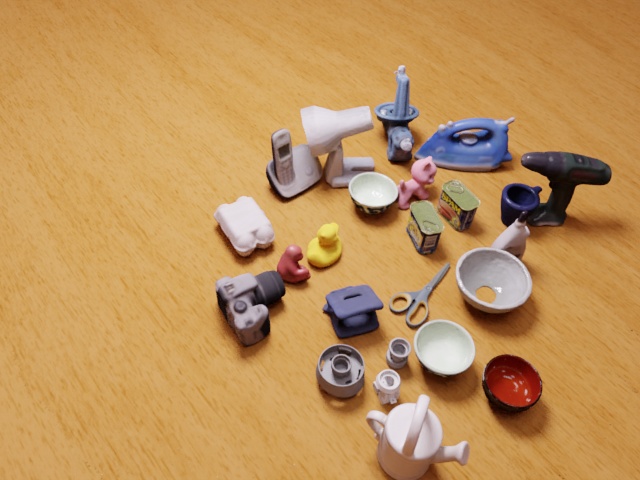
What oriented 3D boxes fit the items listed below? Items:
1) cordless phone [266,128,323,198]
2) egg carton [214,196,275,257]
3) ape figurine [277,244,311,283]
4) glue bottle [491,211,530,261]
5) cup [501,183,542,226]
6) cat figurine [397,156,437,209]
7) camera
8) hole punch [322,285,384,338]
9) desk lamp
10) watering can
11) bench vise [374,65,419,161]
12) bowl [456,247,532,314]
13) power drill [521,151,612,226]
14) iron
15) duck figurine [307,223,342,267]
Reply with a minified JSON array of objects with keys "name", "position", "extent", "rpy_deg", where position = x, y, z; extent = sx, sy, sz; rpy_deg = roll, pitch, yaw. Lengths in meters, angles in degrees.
[{"name":"cordless phone","position":[-0.063,-0.207,1.414],"extent":[0.148,0.185,0.094],"rpy_deg":[-36,61,-28]},{"name":"egg carton","position":[-0.175,-0.034,1.339],"extent":[0.107,0.069,0.150],"rpy_deg":[-25,56,-22]},{"name":"ape figurine","position":[-0.059,0.047,1.266],"extent":[0.076,0.092,0.077],"rpy_deg":[-7,51,-10]},{"name":"glue bottle","position":[0.437,-0.005,1.293],"extent":[0.078,0.173,0.037],"rpy_deg":[-5,51,-8]},{"name":"cup","position":[0.492,-0.084,1.412],"extent":[0.118,0.095,0.091],"rpy_deg":[-26,57,-23]},{"name":"cat figurine","position":[0.242,-0.154,1.437],"extent":[0.128,0.118,0.067],"rpy_deg":[-28,58,-24]},{"name":"camera","position":[-0.135,0.121,1.193],"extent":[0.137,0.101,0.143],"rpy_deg":[-23,56,-21]},{"name":"hole punch","position":[0.068,0.137,1.201],"extent":[0.109,0.091,0.101],"rpy_deg":[-13,53,-14]},{"name":"desk lamp","position":[0.050,-0.242,1.433],"extent":[0.203,0.213,0.118],"rpy_deg":[-3,51,-7]},{"name":"watering can","position":[0.166,0.334,0.979],"extent":[0.173,0.194,0.101],"rpy_deg":[4,50,0]},{"name":"bench vise","position":[0.224,-0.333,1.517],"extent":[0.122,0.220,0.207],"rpy_deg":[-18,54,-18]},{"name":"bowl","position":[0.374,0.101,1.264],"extent":[0.167,0.075,0.167],"rpy_deg":[2,50,-2]},{"name":"power drill","position":[0.567,-0.128,1.381],"extent":[0.229,0.208,0.075],"rpy_deg":[-2,51,-6]},{"name":"iron","position":[0.389,-0.271,1.529],"extent":[0.258,0.141,0.118],"rpy_deg":[-1,51,-5]},{"name":"duck figurine","position":[0.012,0.005,1.310],"extent":[0.077,0.086,0.105],"rpy_deg":[26,54,17]}]
